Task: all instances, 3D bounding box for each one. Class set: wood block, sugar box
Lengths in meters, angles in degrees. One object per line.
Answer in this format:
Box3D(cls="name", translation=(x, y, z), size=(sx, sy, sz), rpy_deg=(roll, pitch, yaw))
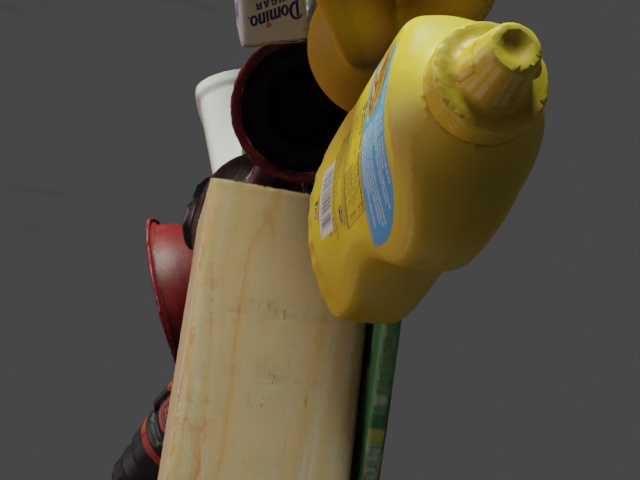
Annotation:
Box3D(cls="wood block", translation=(-0.031, 0.085, 0.547), size=(0.091, 0.090, 0.206), rpy_deg=(122, 156, -71))
Box3D(cls="sugar box", translation=(-0.036, -0.206, 0.613), size=(0.093, 0.048, 0.176), rpy_deg=(-108, 9, -69))

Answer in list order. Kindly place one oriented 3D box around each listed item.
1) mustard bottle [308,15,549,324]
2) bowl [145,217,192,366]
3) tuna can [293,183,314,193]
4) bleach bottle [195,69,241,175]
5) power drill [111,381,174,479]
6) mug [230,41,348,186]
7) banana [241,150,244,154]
Box3D(cls="mustard bottle", translation=(0.041, -0.032, 0.419), size=(0.192, 0.058, 0.096), rpy_deg=(125, 151, -70))
Box3D(cls="bowl", translation=(-0.097, 0.052, 0.903), size=(0.162, 0.055, 0.162), rpy_deg=(-16, -89, -89))
Box3D(cls="tuna can", translation=(-0.005, 0.001, 0.737), size=(0.086, 0.033, 0.086), rpy_deg=(-171, 90, -81))
Box3D(cls="bleach bottle", translation=(-0.057, -0.027, 0.901), size=(0.102, 0.068, 0.251), rpy_deg=(73, -175, -48))
Box3D(cls="power drill", translation=(-0.082, 0.185, 0.716), size=(0.185, 0.057, 0.188), rpy_deg=(-49, 43, 35))
Box3D(cls="mug", translation=(-0.017, -0.076, 0.698), size=(0.117, 0.093, 0.081), rpy_deg=(-61, 6, 6))
Box3D(cls="banana", translation=(-0.026, -0.098, 0.897), size=(0.197, 0.037, 0.069), rpy_deg=(-85, -27, -57))
